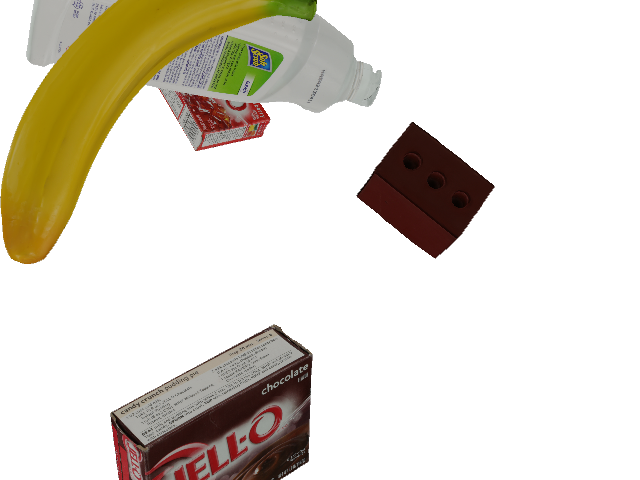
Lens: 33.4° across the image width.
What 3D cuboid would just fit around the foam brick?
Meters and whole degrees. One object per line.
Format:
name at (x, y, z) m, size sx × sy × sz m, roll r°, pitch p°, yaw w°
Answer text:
foam brick at (0.075, -0.035, 0.773) m, size 0.078 × 0.053 × 0.051 m, roll 38°, pitch -23°, yaw 0°

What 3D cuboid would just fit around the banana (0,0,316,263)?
banana at (-0.088, -0.075, 0.497) m, size 0.070 × 0.197 × 0.037 m, roll 35°, pitch -23°, yaw 22°

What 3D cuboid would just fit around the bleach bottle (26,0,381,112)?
bleach bottle at (-0.080, -0.142, 0.780) m, size 0.250 × 0.068 × 0.103 m, roll 16°, pitch -35°, yaw -12°

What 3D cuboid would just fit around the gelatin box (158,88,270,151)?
gelatin box at (-0.100, -0.130, 0.985) m, size 0.073 × 0.089 × 0.030 m, roll -16°, pitch -27°, yaw -33°

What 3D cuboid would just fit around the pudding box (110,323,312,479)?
pudding box at (-0.057, 0.109, 0.589) m, size 0.113 × 0.090 × 0.039 m, roll -29°, pitch 48°, yaw -33°
